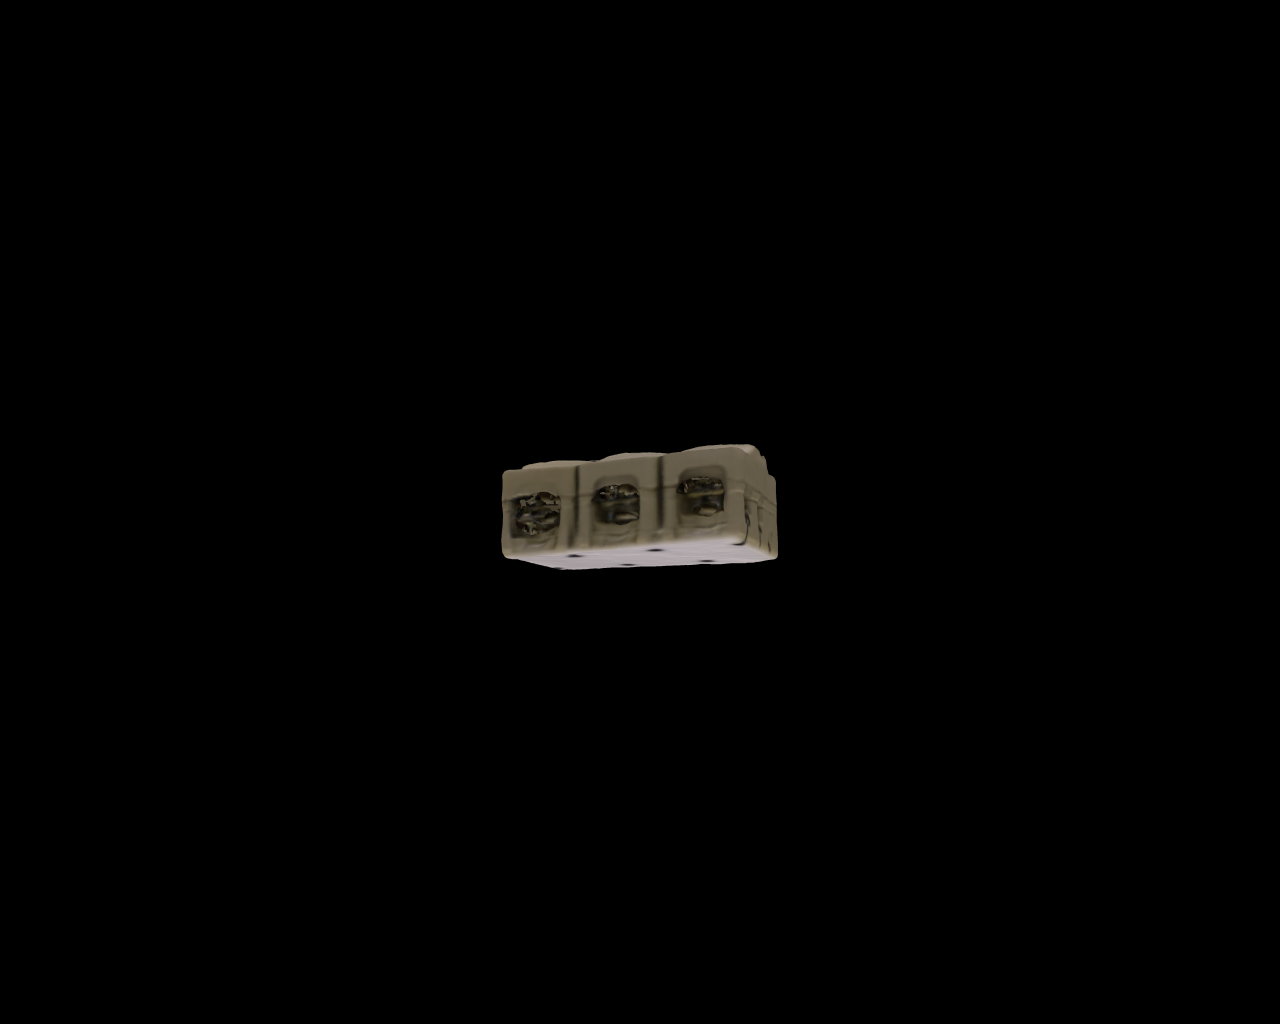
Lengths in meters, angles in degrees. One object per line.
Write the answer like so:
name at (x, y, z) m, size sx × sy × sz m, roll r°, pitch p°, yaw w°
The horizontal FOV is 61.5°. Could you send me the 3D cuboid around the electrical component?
electrical component at (0.001, -0.003, 0.650) m, size 0.150 × 0.061 × 0.089 m, roll -4°, pitch -11°, yaw 20°
